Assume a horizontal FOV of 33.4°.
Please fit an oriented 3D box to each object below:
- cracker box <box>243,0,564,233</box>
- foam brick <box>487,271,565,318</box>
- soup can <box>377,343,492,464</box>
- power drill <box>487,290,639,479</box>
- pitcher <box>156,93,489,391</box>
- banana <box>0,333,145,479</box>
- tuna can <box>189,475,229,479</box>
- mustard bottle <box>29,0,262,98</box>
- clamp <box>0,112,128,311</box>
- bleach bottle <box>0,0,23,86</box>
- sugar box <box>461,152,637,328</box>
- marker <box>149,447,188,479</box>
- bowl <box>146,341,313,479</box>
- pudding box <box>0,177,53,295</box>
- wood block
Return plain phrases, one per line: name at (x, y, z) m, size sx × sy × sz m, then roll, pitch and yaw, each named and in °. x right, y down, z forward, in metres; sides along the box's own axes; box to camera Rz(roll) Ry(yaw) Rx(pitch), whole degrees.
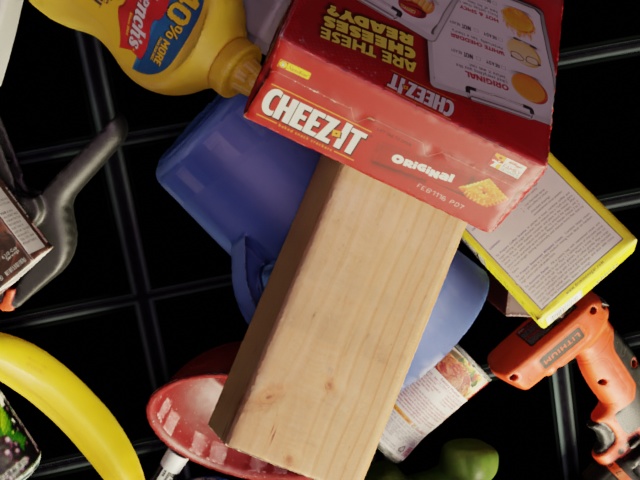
cracker box at (0.060, -0.123, 0.661) m, size 0.164 × 0.213 × 0.072 m, roll 24°, pitch 135°, yaw -7°
foam brick at (0.169, 0.018, 0.860) m, size 0.053 × 0.051 × 0.078 m, roll 2°, pitch 102°, yaw -10°
soup can at (0.078, 0.122, 0.860) m, size 0.102 × 0.068 × 0.068 m, roll -44°, pitch 106°, yaw 3°
power drill at (0.225, 0.146, 0.897) m, size 0.184 × 0.057 × 0.187 m, roll -43°, pitch 108°, yaw -2°
pitcher at (-0.005, 0.001, 0.783) m, size 0.242 × 0.149 × 0.145 m, roll 43°, pitch 96°, yaw -12°
banana at (-0.203, 0.128, 0.816) m, size 0.037 × 0.069 × 0.197 m, roll -33°, pitch 117°, yaw 26°
tuna can at (-0.092, 0.238, 0.875) m, size 0.086 × 0.034 × 0.086 m, roll -2°, pitch 103°, yaw -9°
mustard bottle at (-0.108, -0.154, 0.726) m, size 0.192 × 0.058 × 0.096 m, roll 38°, pitch 104°, yaw 16°
clamp at (-0.204, -0.030, 0.790) m, size 0.120 × 0.039 × 0.171 m, roll 7°, pitch 105°, yaw 8°
bleach bottle at (-0.337, -0.176, 0.726) m, size 0.250 × 0.068 × 0.102 m, roll 13°, pitch 83°, yaw -7°
sugar box at (0.142, -0.029, 0.805) m, size 0.093 × 0.048 × 0.176 m, roll -41°, pitch 70°, yaw 1°
marker at (-0.145, 0.223, 0.871) m, size 0.020 × 0.020 × 0.121 m, roll 30°, pitch 96°, yaw -14°
bowl at (-0.049, 0.125, 0.822) m, size 0.162 × 0.055 × 0.162 m, roll 7°, pitch 142°, yaw 5°
pudding box at (-0.261, 0.006, 0.767) m, size 0.114 × 0.039 × 0.090 m, roll -36°, pitch 93°, yaw 18°
wood block at (0.013, 0.044, 0.684) m, size 0.090 × 0.091 × 0.206 m, roll 24°, pitch 84°, yaw -12°
